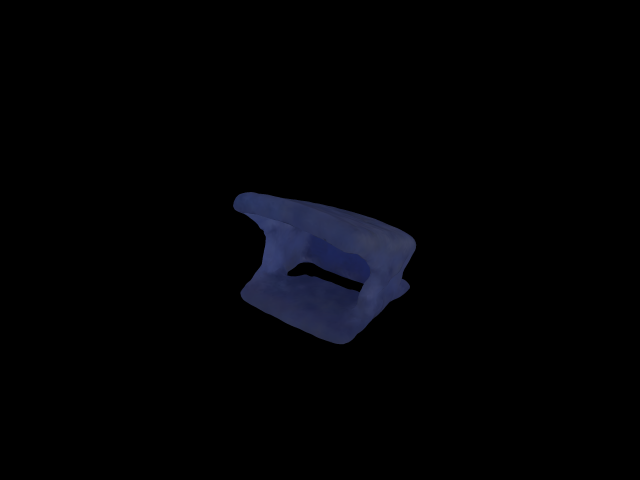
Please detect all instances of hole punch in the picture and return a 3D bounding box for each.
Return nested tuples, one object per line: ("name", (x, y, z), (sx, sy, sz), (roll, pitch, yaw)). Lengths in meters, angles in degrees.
("hole punch", (0.004, 0.001, 0.400), (0.108, 0.091, 0.101), (20, 34, 31))
